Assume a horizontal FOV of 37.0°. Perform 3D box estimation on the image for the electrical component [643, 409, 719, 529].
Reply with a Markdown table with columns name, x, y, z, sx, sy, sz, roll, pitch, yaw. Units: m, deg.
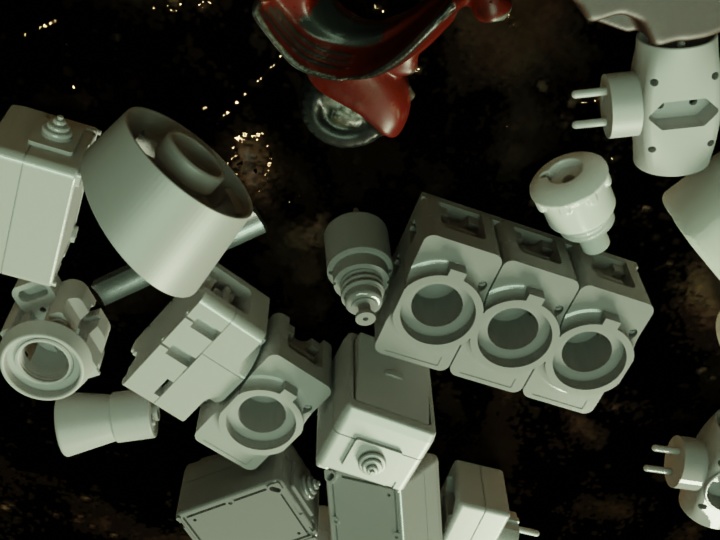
| name | x | y | z | sx | sy | sz | roll | pitch | yaw |
| --- | --- | --- | --- | --- | --- | --- | --- | --- | --- |
| electrical component | 0.240 | 0.137 | 0.753 | 0.079 | 0.044 | 0.077 | 9 | 121 | -5 |

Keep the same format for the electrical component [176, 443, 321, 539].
| name | x | y | z | sx | sy | sz | roll | pitch | yaw |
| --- | --- | --- | --- | --- | --- | --- | --- | --- | --- |
| electrical component | -0.071 | 0.157 | 0.754 | 0.096 | 0.061 | 0.061 | -21 | 120 | 12 |

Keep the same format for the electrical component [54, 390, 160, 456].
| name | x | y | z | sx | sy | sz | roll | pitch | yaw |
| --- | --- | --- | --- | --- | --- | --- | --- | --- | --- |
| electrical component | -0.170 | 0.100 | 0.731 | 0.065 | 0.044 | 0.044 | -7 | 122 | -1 |

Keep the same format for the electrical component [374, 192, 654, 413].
| name | x | y | z | sx | sy | sz | roll | pitch | yaw |
| --- | --- | --- | --- | --- | --- | --- | --- | --- | --- |
| electrical component | 0.093 | 0.024 | 0.672 | 0.150 | 0.061 | 0.089 | 17 | 120 | -11 |

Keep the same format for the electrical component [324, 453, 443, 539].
| name | x | y | z | sx | sy | sz | roll | pitch | yaw |
| --- | --- | --- | --- | --- | --- | --- | --- | --- | --- |
| electrical component | 0.019 | 0.161 | 0.743 | 0.062 | 0.061 | 0.096 | 5 | 107 | 34 |

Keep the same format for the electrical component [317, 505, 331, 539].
| name | x | y | z | sx | sy | sz | roll | pitch | yaw |
| --- | --- | --- | --- | --- | --- | --- | --- | --- | --- |
| electrical component | -0.029 | 0.208 | 0.794 | 0.055 | 0.047 | 0.055 | 0 | 122 | 0 |

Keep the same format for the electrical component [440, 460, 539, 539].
| name | x | y | z | sx | sy | sz | roll | pitch | yaw |
| --- | --- | --- | --- | --- | --- | --- | --- | --- | --- |
| electrical component | 0.092 | 0.191 | 0.784 | 0.076 | 0.047 | 0.083 | 15 | 121 | -10 |

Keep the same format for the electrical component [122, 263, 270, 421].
| name | x | y | z | sx | sy | sz | roll | pitch | yaw |
| --- | --- | --- | --- | --- | --- | --- | --- | --- | --- |
| electrical component | -0.101 | 0.048 | 0.691 | 0.056 | 0.050 | 0.089 | 36 | 115 | -20 |

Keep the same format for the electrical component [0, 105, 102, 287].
| name | x | y | z | sx | sy | sz | roll | pitch | yaw |
| --- | --- | --- | --- | --- | --- | --- | --- | --- | --- |
| electrical component | -0.192 | -0.050 | 0.623 | 0.061 | 0.061 | 0.096 | 16 | 120 | -11 |

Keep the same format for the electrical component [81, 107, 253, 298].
| name | x | y | z | sx | sy | sz | roll | pitch | yaw |
| --- | --- | --- | --- | --- | --- | --- | --- | --- | --- |
| electrical component | -0.111 | -0.042 | 0.609 | 0.099 | 0.099 | 0.064 | 37 | 108 | -21 |

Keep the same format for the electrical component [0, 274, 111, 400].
| name | x | y | z | sx | sy | sz | roll | pitch | yaw |
| --- | --- | --- | --- | --- | --- | --- | --- | --- | --- |
| electrical component | -0.196 | 0.046 | 0.686 | 0.058 | 0.057 | 0.078 | -18 | 120 | 10 |

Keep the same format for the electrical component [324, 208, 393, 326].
| name | x | y | z | sx | sy | sz | roll | pitch | yaw |
| --- | --- | --- | --- | --- | --- | --- | --- | --- | --- |
| electrical component | 0.000 | 0.000 | 0.650 | 0.040 | 0.078 | 0.040 | -4 | 137 | -3 |

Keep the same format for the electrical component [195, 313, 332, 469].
| name | x | y | z | sx | sy | sz | roll | pitch | yaw |
| --- | --- | --- | --- | --- | --- | --- | --- | --- | --- |
| electrical component | -0.063 | 0.083 | 0.711 | 0.050 | 0.055 | 0.089 | 35 | 116 | -20 |

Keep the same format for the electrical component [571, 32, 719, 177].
| name | x | y | z | sx | sy | sz | roll | pitch | yaw |
| --- | --- | --- | --- | --- | --- | --- | --- | --- | --- |
| electrical component | 0.159 | -0.095 | 0.608 | 0.079 | 0.043 | 0.077 | -6 | 122 | 3 |

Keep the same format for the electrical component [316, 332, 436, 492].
| name | x | y | z | sx | sy | sz | roll | pitch | yaw |
| --- | --- | --- | --- | --- | --- | --- | --- | --- | --- |
| electrical component | 0.011 | 0.092 | 0.693 | 0.062 | 0.096 | 0.061 | 20 | 120 | -13 |

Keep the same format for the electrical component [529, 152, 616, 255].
| name | x | y | z | sx | sy | sz | roll | pitch | yaw |
| --- | --- | --- | --- | --- | --- | --- | --- | --- | --- |
| electrical component | 0.133 | -0.036 | 0.646 | 0.048 | 0.048 | 0.062 | -22 | 127 | 13 |
